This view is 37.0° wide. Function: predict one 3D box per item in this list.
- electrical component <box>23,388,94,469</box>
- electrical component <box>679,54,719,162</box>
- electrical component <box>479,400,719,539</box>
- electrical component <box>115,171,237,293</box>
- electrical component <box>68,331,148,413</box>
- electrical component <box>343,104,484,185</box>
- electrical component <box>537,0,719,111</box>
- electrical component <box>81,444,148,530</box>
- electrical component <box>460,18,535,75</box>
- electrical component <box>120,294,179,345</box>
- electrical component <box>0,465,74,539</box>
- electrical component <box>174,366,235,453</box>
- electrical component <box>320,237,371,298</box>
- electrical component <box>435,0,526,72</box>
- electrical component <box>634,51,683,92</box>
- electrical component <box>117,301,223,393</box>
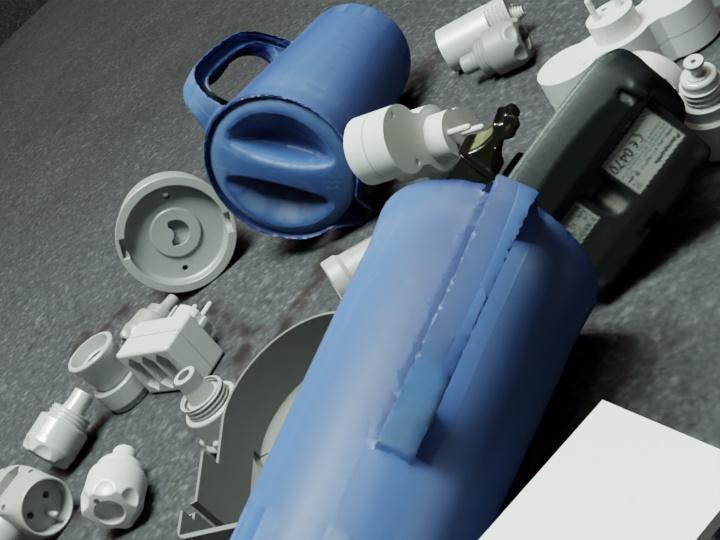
[{"bbox_3d":[-0.240,0.126,0.871,0.043,0.043,0.062,4,60,52],"label":"electrical component"},{"bbox_3d":[0.216,-0.102,0.665,0.040,0.078,0.040,-18,47,21],"label":"electrical component"},{"bbox_3d":[0.097,0.139,0.447,0.150,0.061,0.089,-45,28,-14],"label":"electrical component"},{"bbox_3d":[-0.171,-0.039,0.987,0.108,0.108,0.060,-38,22,-1],"label":"electrical component"},{"bbox_3d":[-0.206,0.085,0.890,0.045,0.055,0.045,-28,29,17],"label":"electrical component"},{"bbox_3d":[0.057,-0.099,0.809,0.074,0.052,0.138,-13,-2,38],"label":"electrical component"},{"bbox_3d":[0.194,-0.177,0.804,0.138,0.073,0.052,-32,28,10],"label":"electrical component"},{"bbox_3d":[-0.172,0.150,0.763,0.043,0.043,0.062,-29,27,15],"label":"electrical component"},{"bbox_3d":[0.118,-0.192,0.948,0.062,0.043,0.043,-21,31,31],"label":"electrical component"},{"bbox_3d":[-0.181,0.046,0.943,0.035,0.035,0.061,-5,39,46],"label":"electrical component"},{"bbox_3d":[-0.266,0.190,0.811,0.077,0.043,0.079,-6,41,45],"label":"electrical component"},{"bbox_3d":[-0.104,0.094,0.750,0.048,0.062,0.048,-28,29,17],"label":"electrical component"},{"bbox_3d":[0.000,0.000,0.798,0.046,0.040,0.040,-32,27,-3],"label":"electrical component"},{"bbox_3d":[0.115,-0.221,0.995,0.081,0.043,0.043,-24,30,23],"label":"electrical component"},{"bbox_3d":[0.190,-0.113,0.732,0.055,0.055,0.047,8,56,54],"label":"electrical component"},{"bbox_3d":[-0.145,0.054,0.874,0.066,0.047,0.076,-11,37,40],"label":"electrical component"}]
